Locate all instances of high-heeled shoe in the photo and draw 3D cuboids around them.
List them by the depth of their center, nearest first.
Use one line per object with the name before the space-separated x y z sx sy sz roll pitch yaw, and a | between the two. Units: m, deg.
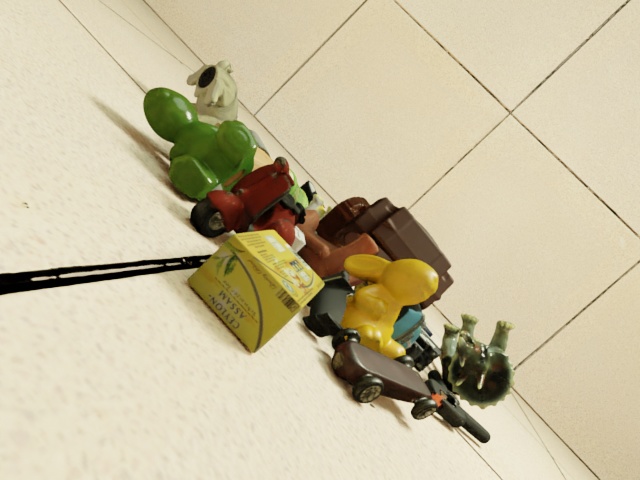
high-heeled shoe | -0.016 -0.078 1.455 0.145 0.086 0.249 49 11 -10

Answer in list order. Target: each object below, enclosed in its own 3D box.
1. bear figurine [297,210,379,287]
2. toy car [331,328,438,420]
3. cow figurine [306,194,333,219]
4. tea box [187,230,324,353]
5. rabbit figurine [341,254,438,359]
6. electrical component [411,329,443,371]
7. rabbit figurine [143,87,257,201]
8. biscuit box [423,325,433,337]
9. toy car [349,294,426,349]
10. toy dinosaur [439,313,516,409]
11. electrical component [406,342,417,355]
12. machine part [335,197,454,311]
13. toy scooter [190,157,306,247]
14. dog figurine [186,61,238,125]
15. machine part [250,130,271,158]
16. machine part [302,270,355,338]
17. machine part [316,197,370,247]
bear figurine | -0.006 -0.001 0.935 0.196 0.132 0.120 55 -19 30
toy car | 0.084 0.181 0.703 0.202 0.053 0.089 33 19 -44
cow figurine | -0.022 -0.034 1.185 0.068 0.098 0.167 43 -12 1
tea box | -0.059 0.046 0.572 0.098 0.068 0.169 46 8 5
rabbit figurine | 0.099 0.092 0.808 0.121 0.173 0.162 36 16 -36
electrical component | 0.198 0.215 1.136 0.115 0.058 0.134 46 7 20
rabbit figurine | -0.173 -0.146 0.766 0.170 0.121 0.159 49 1 4
biscuit box | 0.195 0.179 1.306 0.062 0.059 0.203 40 9 -29
toy car | 0.112 0.145 0.926 0.162 0.109 0.102 37 -27 56
toy dinosaur | 0.321 0.277 1.178 0.131 0.192 0.404 18 -23 7
electrical component | 0.132 0.171 1.040 0.119 0.048 0.075 45 7 0
machine part | 0.132 0.030 0.975 0.201 0.087 0.201 51 -16 0
toy scooter | -0.072 -0.040 0.707 0.075 0.135 0.183 49 6 31
dog figurine | -0.191 -0.261 1.126 0.190 0.172 0.121 27 30 -48
machine part | -0.172 -0.219 1.338 0.079 0.079 0.243 42 8 -29
machine part | 0.007 0.086 0.745 0.139 0.084 0.039 -88 165 -68
machine part | 0.055 -0.010 1.132 0.056 0.179 0.179 54 10 27
